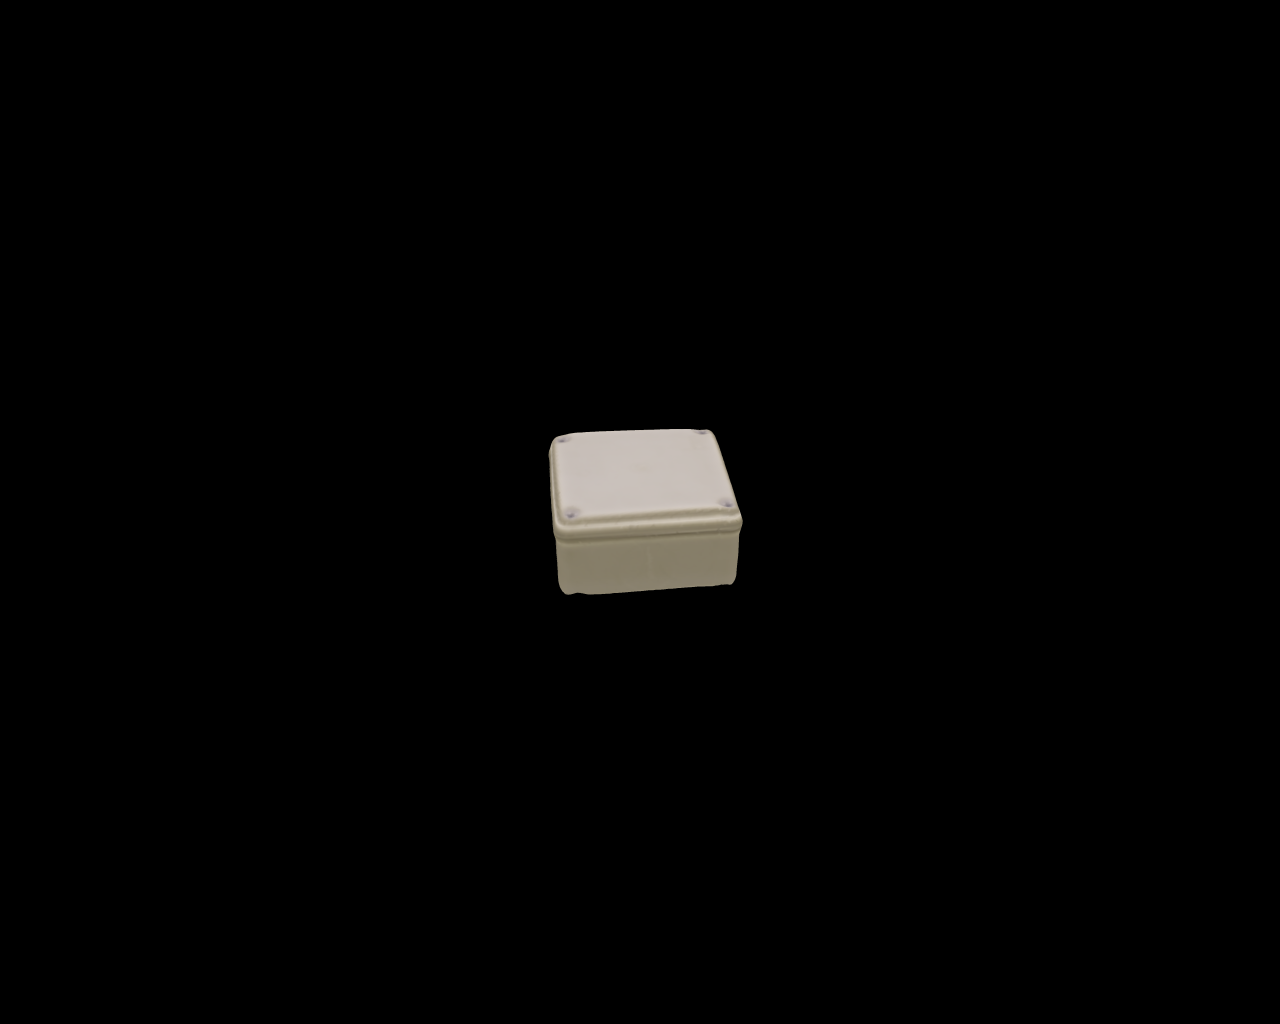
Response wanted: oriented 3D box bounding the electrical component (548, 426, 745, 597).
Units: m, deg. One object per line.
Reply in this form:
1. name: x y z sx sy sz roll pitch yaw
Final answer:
1. electrical component: 0.001 -0.003 0.650 0.109 0.056 0.109 -3 32 -5
